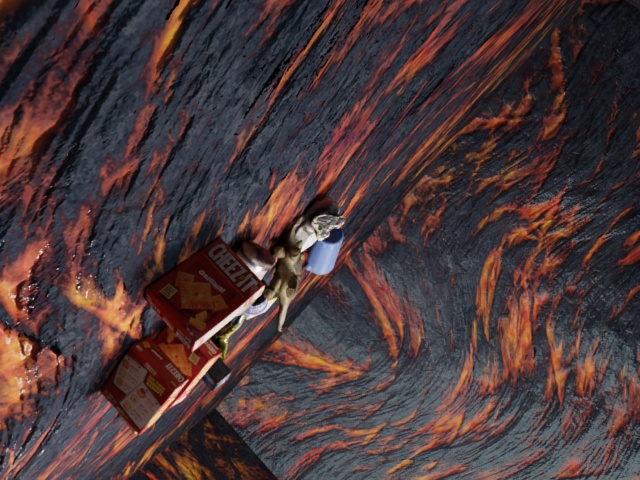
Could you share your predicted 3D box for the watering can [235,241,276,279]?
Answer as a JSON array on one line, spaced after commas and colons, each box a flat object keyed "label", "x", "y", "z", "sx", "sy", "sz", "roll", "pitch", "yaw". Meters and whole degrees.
[{"label": "watering can", "x": -0.238, "y": 0.106, "z": 1.370, "sx": 0.223, "sy": 0.104, "sz": 0.347, "roll": -49, "pitch": 170, "yaw": 8}]

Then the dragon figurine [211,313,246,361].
[{"label": "dragon figurine", "x": -0.379, "y": 0.373, "z": 1.965, "sx": 0.407, "sy": 0.122, "sz": 0.246, "roll": -46, "pitch": -173, "yaw": 13}]

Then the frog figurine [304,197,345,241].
[{"label": "frog figurine", "x": 0.005, "y": -0.086, "z": 1.716, "sx": 0.135, "sy": 0.122, "sz": 0.162, "roll": -59, "pitch": -158, "yaw": 19}]
